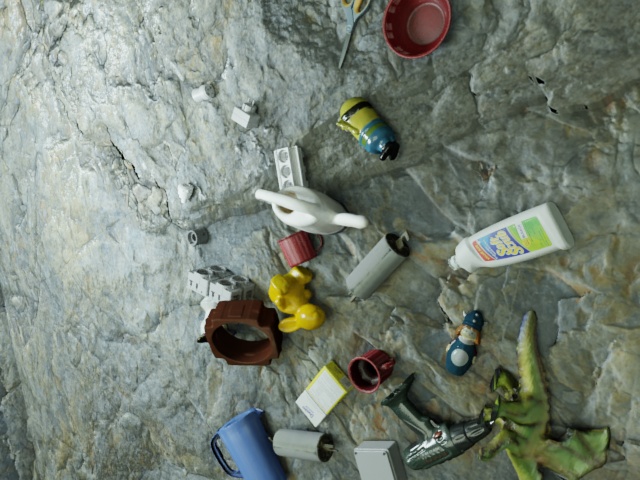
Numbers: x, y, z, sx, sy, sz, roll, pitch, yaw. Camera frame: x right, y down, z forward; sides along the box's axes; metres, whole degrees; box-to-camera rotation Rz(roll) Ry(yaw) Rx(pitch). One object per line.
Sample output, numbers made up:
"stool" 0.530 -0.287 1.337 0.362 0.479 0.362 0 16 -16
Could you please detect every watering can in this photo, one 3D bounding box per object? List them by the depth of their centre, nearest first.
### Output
"watering can" 0.004 -0.063 1.248 0.349 0.104 0.223 18 1 32

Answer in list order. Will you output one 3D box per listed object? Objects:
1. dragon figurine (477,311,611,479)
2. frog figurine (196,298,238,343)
"dragon figurine" 0.470 0.378 1.067 0.243 0.408 0.122 21 5 12
"frog figurine" -0.321 0.240 1.619 0.122 0.163 0.135 21 -55 -28
